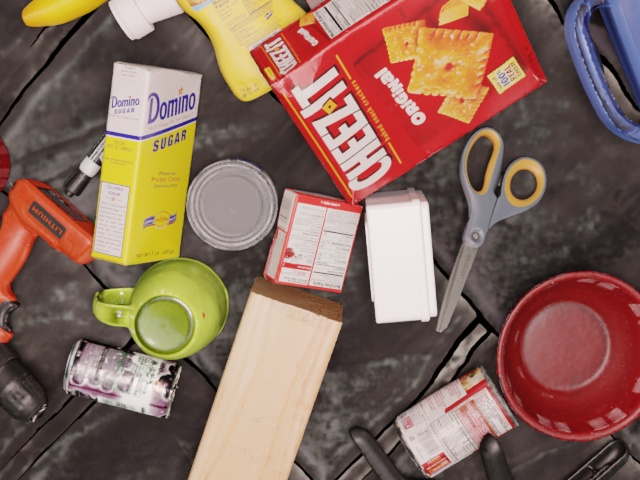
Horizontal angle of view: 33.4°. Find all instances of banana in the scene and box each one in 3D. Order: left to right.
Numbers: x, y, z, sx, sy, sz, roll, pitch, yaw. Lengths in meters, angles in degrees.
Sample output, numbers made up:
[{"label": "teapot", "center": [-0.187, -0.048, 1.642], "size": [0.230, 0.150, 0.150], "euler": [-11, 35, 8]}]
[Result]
[{"label": "banana", "center": [-0.194, -0.265, 0.977], "size": [0.070, 0.037, 0.198], "euler": [36, 96, 13]}]

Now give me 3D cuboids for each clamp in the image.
[{"label": "clamp", "center": [0.071, 0.271, 1.053], "size": [0.171, 0.039, 0.120], "euler": [33, 107, -6]}, {"label": "clamp", "center": [0.194, 0.274, 1.033], "size": [0.164, 0.036, 0.210], "euler": [15, 107, -25]}]

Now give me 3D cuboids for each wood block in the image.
[{"label": "wood block", "center": [-0.053, 0.150, 1.008], "size": [0.090, 0.091, 0.206], "euler": [19, 98, -2]}]

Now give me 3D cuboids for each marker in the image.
[{"label": "marker", "center": [-0.202, -0.089, 1.009], "size": [0.020, 0.020, 0.121], "euler": [39, 97, -5]}]

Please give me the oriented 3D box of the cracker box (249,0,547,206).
[{"label": "cracker box", "center": [0.073, -0.151, 0.937], "size": [0.214, 0.072, 0.164], "euler": [-33, 131, 4]}]

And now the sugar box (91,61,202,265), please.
[{"label": "sugar box", "center": [-0.156, -0.070, 0.972], "size": [0.048, 0.093, 0.176], "euler": [14, 101, 22]}]

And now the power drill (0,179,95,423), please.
[{"label": "power drill", "center": [-0.282, 0.051, 0.996], "size": [0.184, 0.057, 0.188], "euler": [41, 94, 9]}]

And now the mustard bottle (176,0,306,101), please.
[{"label": "mustard bottle", "center": [-0.080, -0.227, 0.952], "size": [0.096, 0.058, 0.191], "euler": [-32, 108, -1]}]

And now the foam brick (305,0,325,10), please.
[{"label": "foam brick", "center": [0.008, -0.229, 0.958], "size": [0.051, 0.078, 0.053], "euler": [-31, 97, 6]}]

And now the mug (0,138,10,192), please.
[{"label": "mug", "center": [-0.343, -0.060, 0.981], "size": [0.093, 0.081, 0.117], "euler": [39, 96, -3]}]

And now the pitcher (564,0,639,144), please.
[{"label": "pitcher", "center": [0.328, -0.143, 0.947], "size": [0.149, 0.144, 0.243], "euler": [-14, 103, 35]}]

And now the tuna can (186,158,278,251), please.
[{"label": "tuna can", "center": [-0.082, -0.034, 1.009], "size": [0.086, 0.034, 0.086], "euler": [0, 99, 0]}]

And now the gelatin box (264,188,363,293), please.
[{"label": "gelatin box", "center": [-0.007, 0.001, 1.004], "size": [0.073, 0.030, 0.089], "euler": [9, 100, -29]}]

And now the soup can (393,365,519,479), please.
[{"label": "soup can", "center": [0.130, 0.175, 1.023], "size": [0.102, 0.068, 0.068], "euler": [-33, 97, 5]}]

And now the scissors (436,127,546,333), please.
[{"label": "scissors", "center": [0.160, -0.006, 0.985], "size": [0.096, 0.016, 0.201], "euler": [11, 74, -14]}]

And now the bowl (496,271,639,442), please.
[{"label": "bowl", "center": [0.241, 0.106, 1.015], "size": [0.162, 0.055, 0.162], "euler": [0, 96, -4]}]
